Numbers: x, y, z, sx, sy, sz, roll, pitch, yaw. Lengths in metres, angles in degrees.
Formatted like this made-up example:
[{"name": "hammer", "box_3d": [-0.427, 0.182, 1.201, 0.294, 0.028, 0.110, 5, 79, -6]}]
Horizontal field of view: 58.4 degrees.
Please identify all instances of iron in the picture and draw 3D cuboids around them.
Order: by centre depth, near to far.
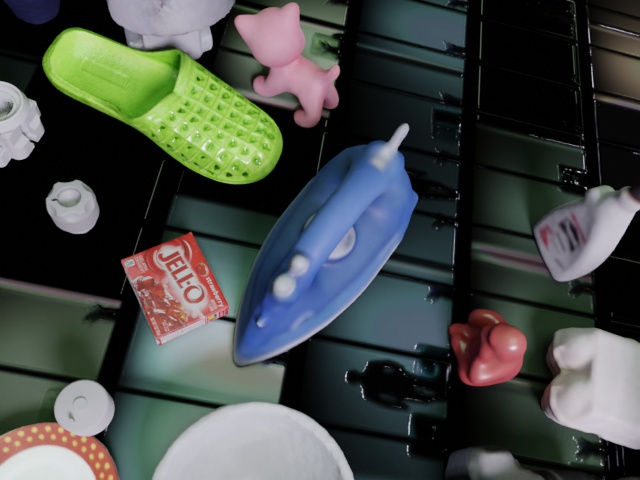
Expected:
[{"name": "iron", "box_3d": [0.005, 0.002, 0.540, 0.118, 0.141, 0.259, 35, 64, 6]}]

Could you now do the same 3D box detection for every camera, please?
[{"name": "camera", "box_3d": [0.189, 0.251, 0.487, 0.137, 0.100, 0.143, 4, 65, -10]}]

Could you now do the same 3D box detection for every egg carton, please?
[{"name": "egg carton", "box_3d": [0.298, 0.151, 0.572, 0.150, 0.069, 0.107, 18, 64, -3]}]

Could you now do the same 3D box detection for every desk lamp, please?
[{"name": "desk lamp", "box_3d": [-0.167, -0.279, 0.592, 0.118, 0.213, 0.203, -13, 69, -16]}]

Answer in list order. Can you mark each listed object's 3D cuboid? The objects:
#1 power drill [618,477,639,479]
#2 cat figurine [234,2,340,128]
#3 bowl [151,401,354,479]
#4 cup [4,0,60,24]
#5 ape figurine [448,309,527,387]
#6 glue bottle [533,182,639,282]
[{"name": "power drill", "box_3d": [0.330, 0.238, 0.462, 0.076, 0.208, 0.229, 1, 66, -10]}, {"name": "cat figurine", "box_3d": [-0.032, -0.206, 0.640, 0.127, 0.117, 0.067, 35, 64, 6]}, {"name": "bowl", "box_3d": [-0.056, 0.221, 0.466, 0.167, 0.074, 0.167, 4, 65, -9]}, {"name": "cup", "box_3d": [-0.320, -0.301, 0.637, 0.091, 0.095, 0.118, 21, 64, -1]}, {"name": "ape figurine", "box_3d": [0.168, 0.104, 0.555, 0.076, 0.092, 0.078, 34, 64, 5]}, {"name": "glue bottle", "box_3d": [0.285, -0.020, 0.589, 0.037, 0.173, 0.078, -14, 69, -17]}]
